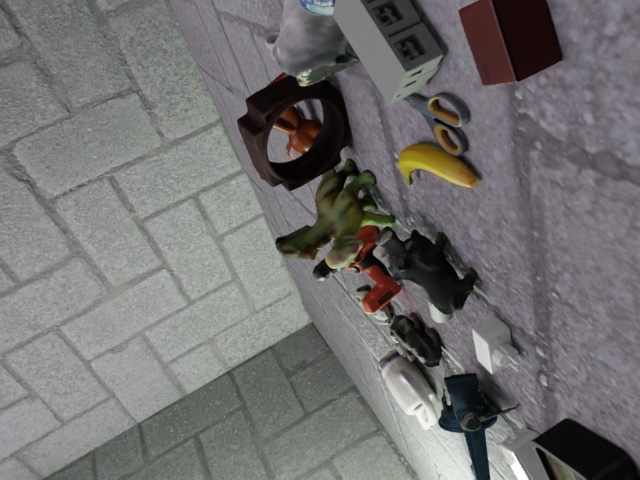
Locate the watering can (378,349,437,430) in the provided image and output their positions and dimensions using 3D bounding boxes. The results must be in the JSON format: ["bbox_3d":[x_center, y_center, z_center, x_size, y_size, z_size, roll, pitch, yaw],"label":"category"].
[{"bbox_3d":[0.263,0.442,1.501,0.228,0.104,0.340,56,171,30],"label":"watering can"}]

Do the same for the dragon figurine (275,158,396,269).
[{"bbox_3d":[0.003,-0.056,1.107,0.416,0.244,0.120,40,161,58],"label":"dragon figurine"}]

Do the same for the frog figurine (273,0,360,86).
[{"bbox_3d":[-0.022,-0.342,0.830,0.136,0.124,0.159,-18,91,46],"label":"frog figurine"}]
